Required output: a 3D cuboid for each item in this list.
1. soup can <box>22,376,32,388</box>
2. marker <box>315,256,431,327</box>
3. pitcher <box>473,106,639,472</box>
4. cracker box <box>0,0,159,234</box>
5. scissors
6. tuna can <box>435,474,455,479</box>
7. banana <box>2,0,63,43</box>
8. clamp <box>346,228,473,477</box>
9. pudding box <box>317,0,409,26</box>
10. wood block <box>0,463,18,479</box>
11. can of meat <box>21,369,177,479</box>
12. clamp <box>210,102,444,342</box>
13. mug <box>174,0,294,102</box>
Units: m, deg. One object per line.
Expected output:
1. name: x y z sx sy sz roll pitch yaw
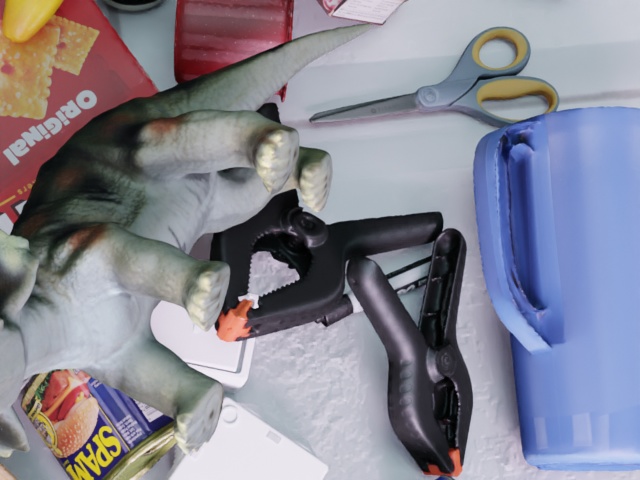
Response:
1. soup can: -0.231 0.054 0.663 0.068 0.069 0.102 -44 120 -20
2. marker: 0.049 0.034 0.775 0.121 0.020 0.020 -22 78 -17
3. pitcher: 0.182 0.035 0.742 0.149 0.145 0.243 -2 76 6
4. cracker box: -0.198 -0.078 0.735 0.164 0.072 0.214 -34 82 -18
5. scissors: 0.090 -0.128 0.836 0.201 0.016 0.096 3 71 -10
6. tuna can: 0.086 0.199 0.695 0.033 0.086 0.086 -24 79 -16
7. banana: -0.137 -0.204 0.719 0.197 0.037 0.069 -31 81 -17
8. clamp: 0.077 0.075 0.738 0.120 0.039 0.171 -25 107 -40
9. pudding box: 0.014 -0.208 0.800 0.039 0.113 0.090 -39 81 25
10. wood block: -0.240 0.156 0.644 0.206 0.090 0.090 42 69 4
11. can of meat: -0.136 0.109 0.673 0.057 0.102 0.084 -27 75 -46
12. clamp: -0.005 0.001 0.730 0.164 0.036 0.209 28 43 -2
13. mug: -0.061 -0.157 0.766 0.081 0.117 0.093 4 52 -5
